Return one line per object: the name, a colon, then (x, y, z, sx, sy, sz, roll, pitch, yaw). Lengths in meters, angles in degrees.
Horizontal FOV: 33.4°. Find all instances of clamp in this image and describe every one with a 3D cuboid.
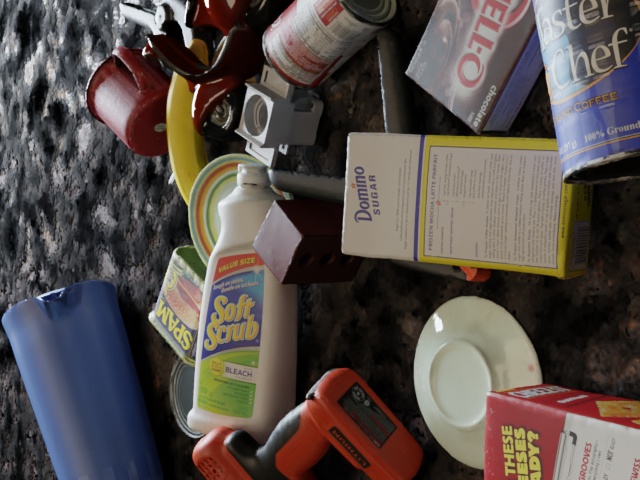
clamp: (-0.150, -0.241, 1.102, 0.172, 0.039, 0.120, 51, 135, 31)
clamp: (0.065, -0.053, 0.830, 0.210, 0.036, 0.165, 44, 112, 28)

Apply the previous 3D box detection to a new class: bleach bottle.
bleach bottle: (-0.069, 0.055, 0.975, 0.103, 0.067, 0.251, 8, 102, 32)

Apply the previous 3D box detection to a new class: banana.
banana: (-0.120, -0.095, 1.055, 0.070, 0.037, 0.198, -11, 96, 22)

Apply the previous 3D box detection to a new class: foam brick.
foam brick: (-0.006, 0.001, 0.903, 0.051, 0.078, 0.053, 53, 130, 37)

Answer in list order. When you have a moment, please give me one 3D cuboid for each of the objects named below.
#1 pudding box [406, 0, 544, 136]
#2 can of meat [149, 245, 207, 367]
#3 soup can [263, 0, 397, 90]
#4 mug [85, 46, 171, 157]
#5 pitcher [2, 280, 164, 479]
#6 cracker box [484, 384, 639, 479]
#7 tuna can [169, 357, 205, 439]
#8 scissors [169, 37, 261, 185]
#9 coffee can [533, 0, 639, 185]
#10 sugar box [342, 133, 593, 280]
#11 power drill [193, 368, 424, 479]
pudding box: (0.121, -0.145, 0.765, 0.090, 0.039, 0.114, 48, 128, 38)
can of meat: (-0.119, 0.065, 1.067, 0.102, 0.057, 0.084, 42, 121, 41)
soup can: (0.007, -0.179, 0.883, 0.102, 0.068, 0.068, -36, 65, 46)
mug: (-0.185, -0.148, 1.102, 0.082, 0.093, 0.117, 44, 155, 35)
pitcher: (-0.261, 0.180, 1.210, 0.145, 0.149, 0.243, -32, 70, 31)
cracker box: (0.201, 0.188, 0.660, 0.214, 0.071, 0.164, 6, 96, 52)
tuna can: (-0.117, 0.157, 1.087, 0.086, 0.033, 0.086, 4, 95, 51)
scissors: (-0.102, -0.111, 1.067, 0.096, 0.016, 0.202, 50, 129, 36)
coffee can: (0.184, -0.112, 0.637, 0.103, 0.102, 0.140, -17, 79, 51)
sugar box: (0.101, -0.028, 0.756, 0.177, 0.048, 0.093, 7, 96, 36)
power drill: (-0.002, 0.206, 0.897, 0.184, 0.057, 0.188, 48, 125, 1)
